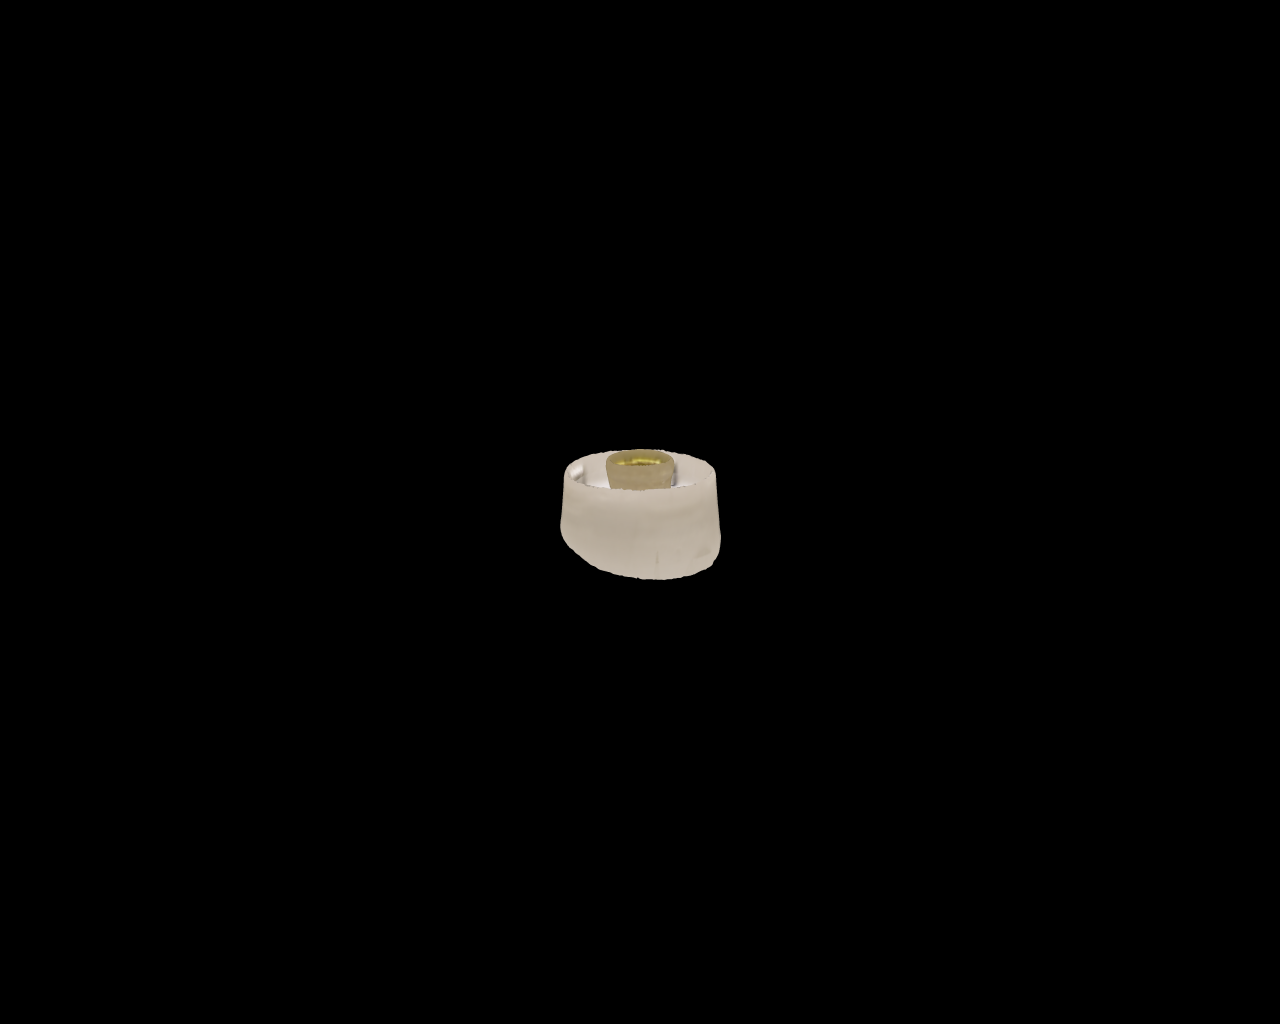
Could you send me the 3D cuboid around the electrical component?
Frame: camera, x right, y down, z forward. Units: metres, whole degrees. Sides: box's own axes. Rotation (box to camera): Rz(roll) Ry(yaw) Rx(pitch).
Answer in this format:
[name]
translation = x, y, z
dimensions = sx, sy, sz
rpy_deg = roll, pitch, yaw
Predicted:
[electrical component]
translation = 0.001, -0.003, 0.650
dimensions = 0.099, 0.064, 0.099
rpy_deg = 0, 18, 0
